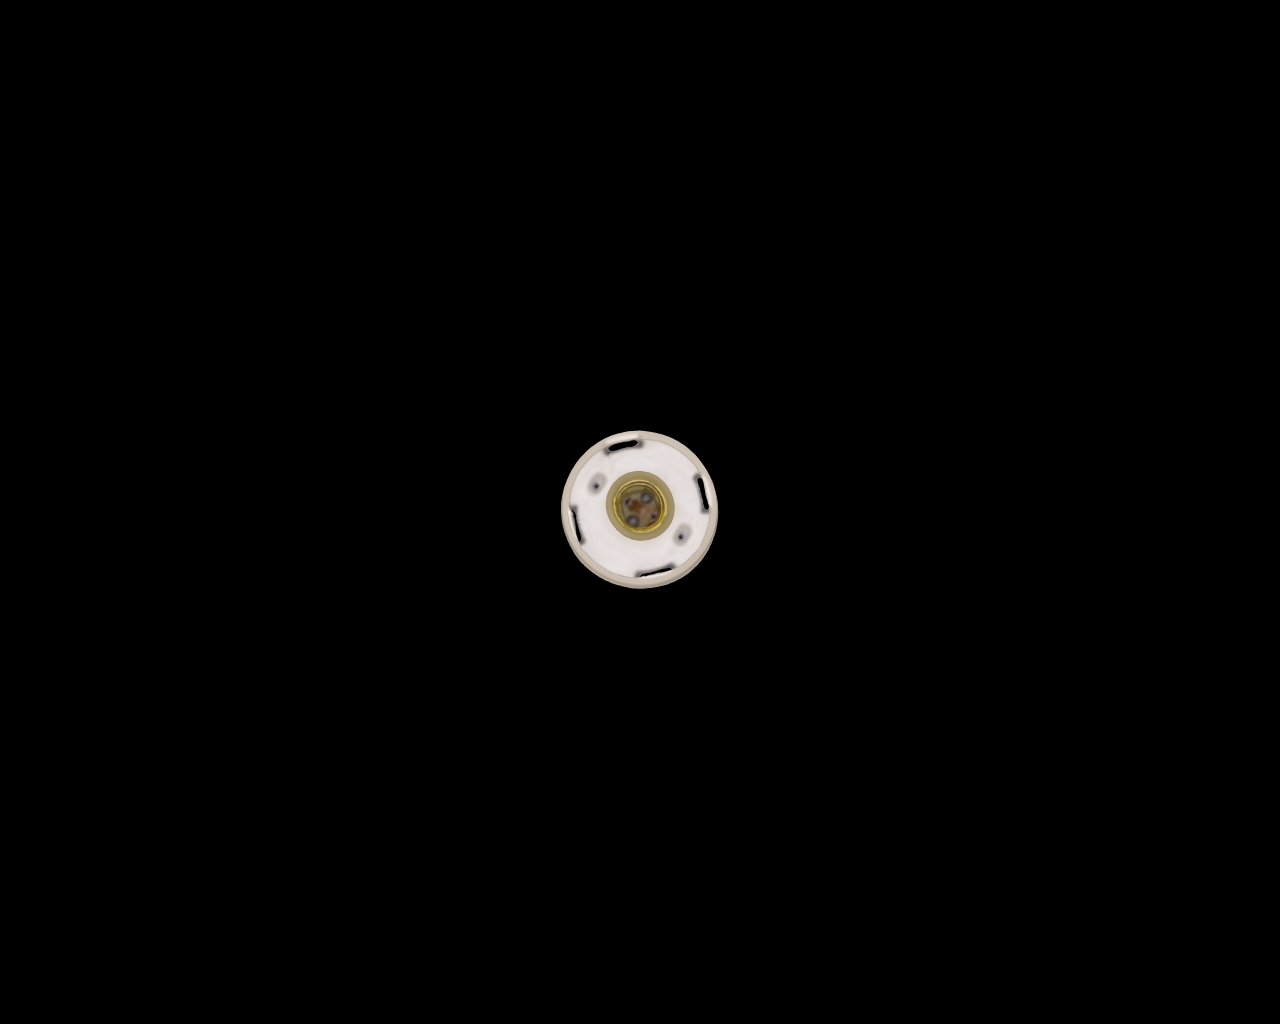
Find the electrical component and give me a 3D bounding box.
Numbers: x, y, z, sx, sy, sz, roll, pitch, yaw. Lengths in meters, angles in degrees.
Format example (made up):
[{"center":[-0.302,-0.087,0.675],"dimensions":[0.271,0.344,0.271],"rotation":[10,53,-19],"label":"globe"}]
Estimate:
[{"center":[0.001,-0.003,0.650],"dimensions":[0.099,0.099,0.064],"rotation":[0,-4,0],"label":"electrical component"}]
